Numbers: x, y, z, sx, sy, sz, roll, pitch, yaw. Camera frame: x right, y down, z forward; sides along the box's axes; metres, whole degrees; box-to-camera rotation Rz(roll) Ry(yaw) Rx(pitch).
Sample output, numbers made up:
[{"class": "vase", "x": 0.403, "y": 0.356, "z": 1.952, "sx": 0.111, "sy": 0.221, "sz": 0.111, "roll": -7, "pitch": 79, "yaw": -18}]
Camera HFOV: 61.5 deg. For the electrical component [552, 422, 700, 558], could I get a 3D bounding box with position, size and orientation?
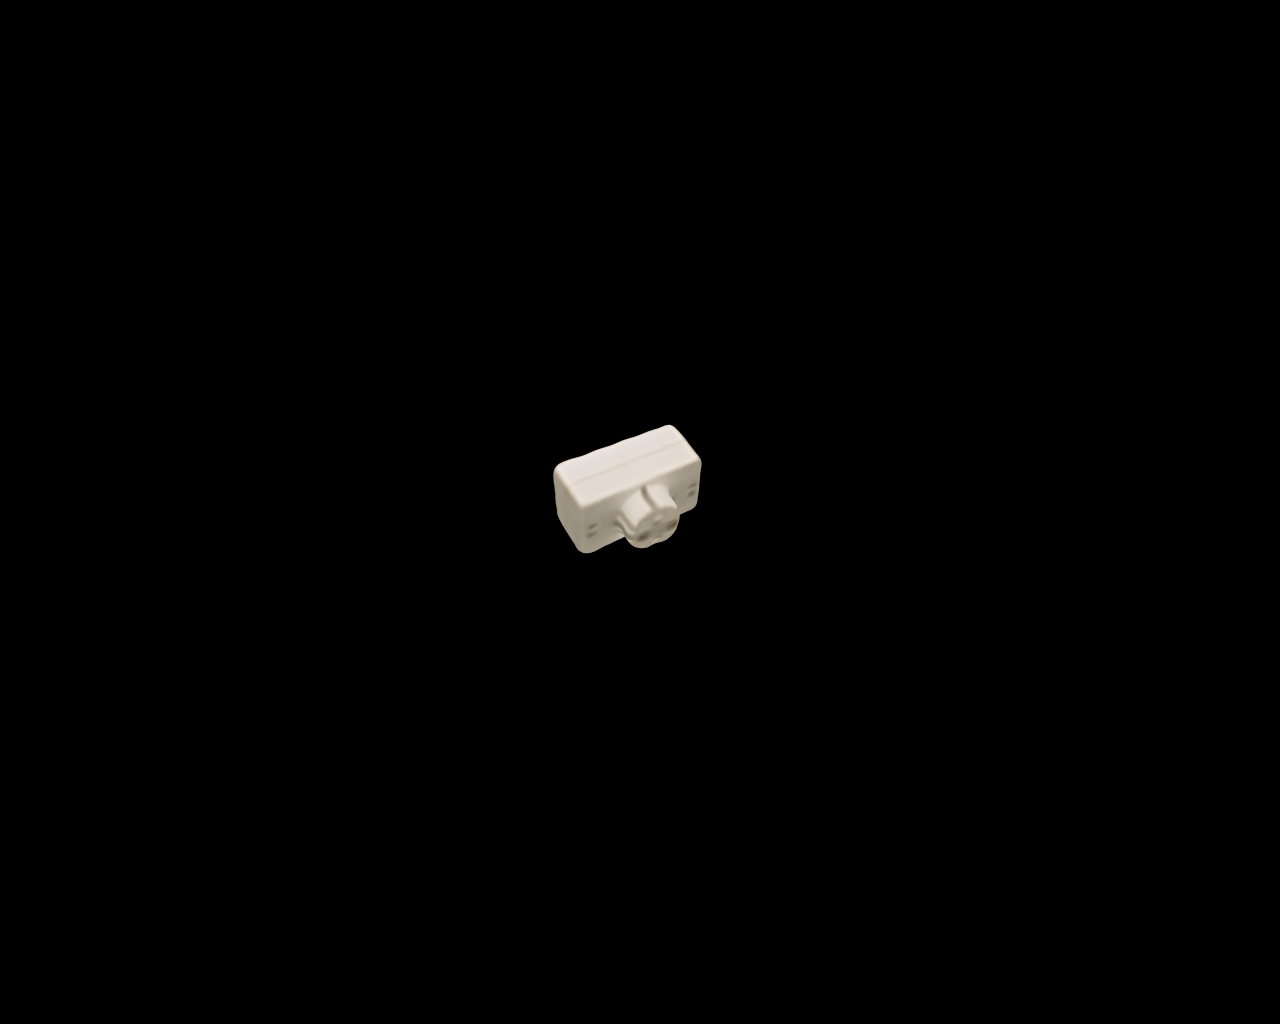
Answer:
[{"class": "electrical component", "x": 0.001, "y": -0.003, "z": 0.650, "sx": 0.083, "sy": 0.076, "sz": 0.047, "roll": -22, "pitch": -38, "yaw": -18}]
